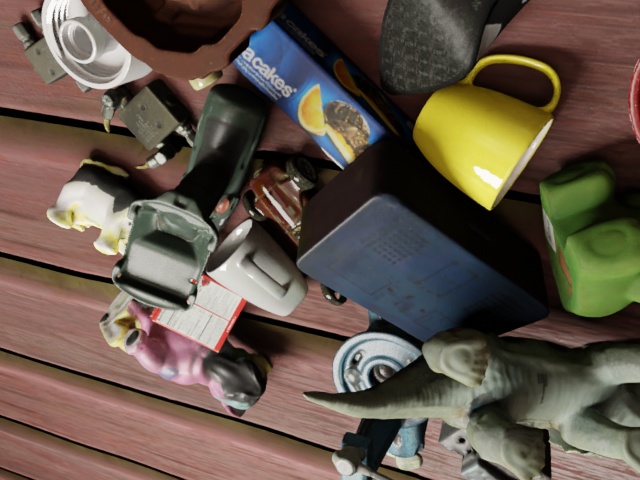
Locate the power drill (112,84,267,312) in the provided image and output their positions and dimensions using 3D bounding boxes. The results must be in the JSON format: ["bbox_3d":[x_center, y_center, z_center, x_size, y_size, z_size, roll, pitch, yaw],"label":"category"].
[{"bbox_3d":[-0.120,-0.024,0.526,0.086,0.207,0.232,26,122,-3],"label":"power drill"}]

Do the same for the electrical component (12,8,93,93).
[{"bbox_3d":[-0.290,-0.199,0.586,0.063,0.021,0.094,-16,116,30],"label":"electrical component"}]

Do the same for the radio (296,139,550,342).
[{"bbox_3d":[0.097,0.020,0.510,0.229,0.073,0.131,32,133,-25],"label":"radio"}]

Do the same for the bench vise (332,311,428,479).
[{"bbox_3d":[0.069,0.190,0.590,0.129,0.240,0.223,11,111,20],"label":"bench vise"}]

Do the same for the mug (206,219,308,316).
[{"bbox_3d":[-0.062,0.039,0.616,0.107,0.081,0.110,41,171,-22],"label":"mug"}]

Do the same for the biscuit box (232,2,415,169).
[{"bbox_3d":[-0.004,-0.141,0.486,0.202,0.063,0.059,41,128,-10],"label":"biscuit box"}]

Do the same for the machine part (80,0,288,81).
[{"bbox_3d":[-0.103,-0.211,0.391,0.180,0.056,0.179,10,127,14],"label":"machine part"}]

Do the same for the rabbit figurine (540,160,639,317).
[{"bbox_3d":[0.289,0.011,0.444,0.170,0.121,0.158,-15,121,13],"label":"rabbit figurine"}]

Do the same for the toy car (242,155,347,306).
[{"bbox_3d":[-0.001,-0.002,0.591,0.089,0.053,0.202,-30,107,32],"label":"toy car"}]

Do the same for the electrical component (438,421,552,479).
[{"bbox_3d":[0.199,0.218,0.610,0.115,0.134,0.058,34,128,-1],"label":"electrical component"}]

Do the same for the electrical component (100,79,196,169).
[{"bbox_3d":[-0.186,-0.125,0.582,0.078,0.045,0.102,-22,113,34],"label":"electrical component"}]

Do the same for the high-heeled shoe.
[{"bbox_3d":[0.134,-0.208,0.397,0.086,0.145,0.249,44,155,-8],"label":"high-heeled shoe"}]

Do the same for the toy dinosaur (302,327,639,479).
[{"bbox_3d":[0.178,0.137,0.493,0.405,0.131,0.192,11,167,-6],"label":"toy dinosaur"}]

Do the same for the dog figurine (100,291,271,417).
[{"bbox_3d":[-0.168,0.150,0.728,0.192,0.108,0.219,6,147,51],"label":"dog figurine"}]

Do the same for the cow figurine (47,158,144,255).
[{"bbox_3d":[-0.232,-0.028,0.649,0.167,0.068,0.098,27,87,5],"label":"cow figurine"}]
